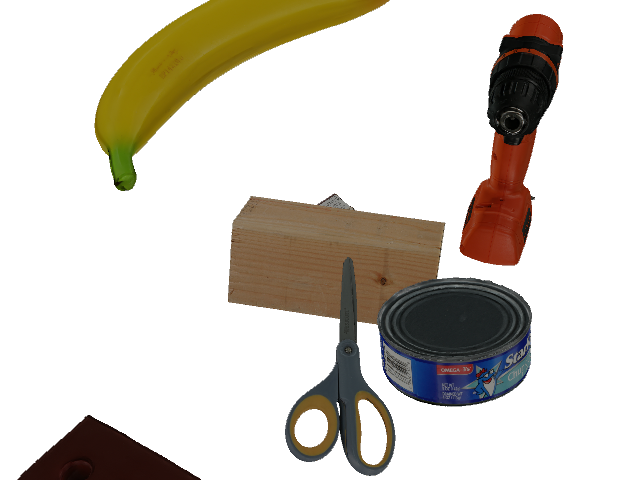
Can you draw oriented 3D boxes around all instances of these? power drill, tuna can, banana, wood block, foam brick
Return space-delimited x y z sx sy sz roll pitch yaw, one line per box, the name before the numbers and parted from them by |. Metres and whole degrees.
power drill | 0.159 -0.075 0.883 0.057 0.188 0.184 14 34 11
tuna can | 0.076 0.056 0.602 0.086 0.034 0.086 -5 27 2
banana | -0.048 -0.096 0.555 0.070 0.197 0.037 40 -24 20
wood block | 0.017 0.023 1.092 0.206 0.091 0.090 8 22 7
foam brick | -0.082 0.121 0.443 0.078 0.051 0.052 22 45 27

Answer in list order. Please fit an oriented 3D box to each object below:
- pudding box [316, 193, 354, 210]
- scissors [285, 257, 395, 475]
pudding box | -0.014 0.001 1.288 0.039 0.090 0.113 36 33 10
scissors | 0.005 0.102 0.882 0.096 0.202 0.016 -8 -34 -13
